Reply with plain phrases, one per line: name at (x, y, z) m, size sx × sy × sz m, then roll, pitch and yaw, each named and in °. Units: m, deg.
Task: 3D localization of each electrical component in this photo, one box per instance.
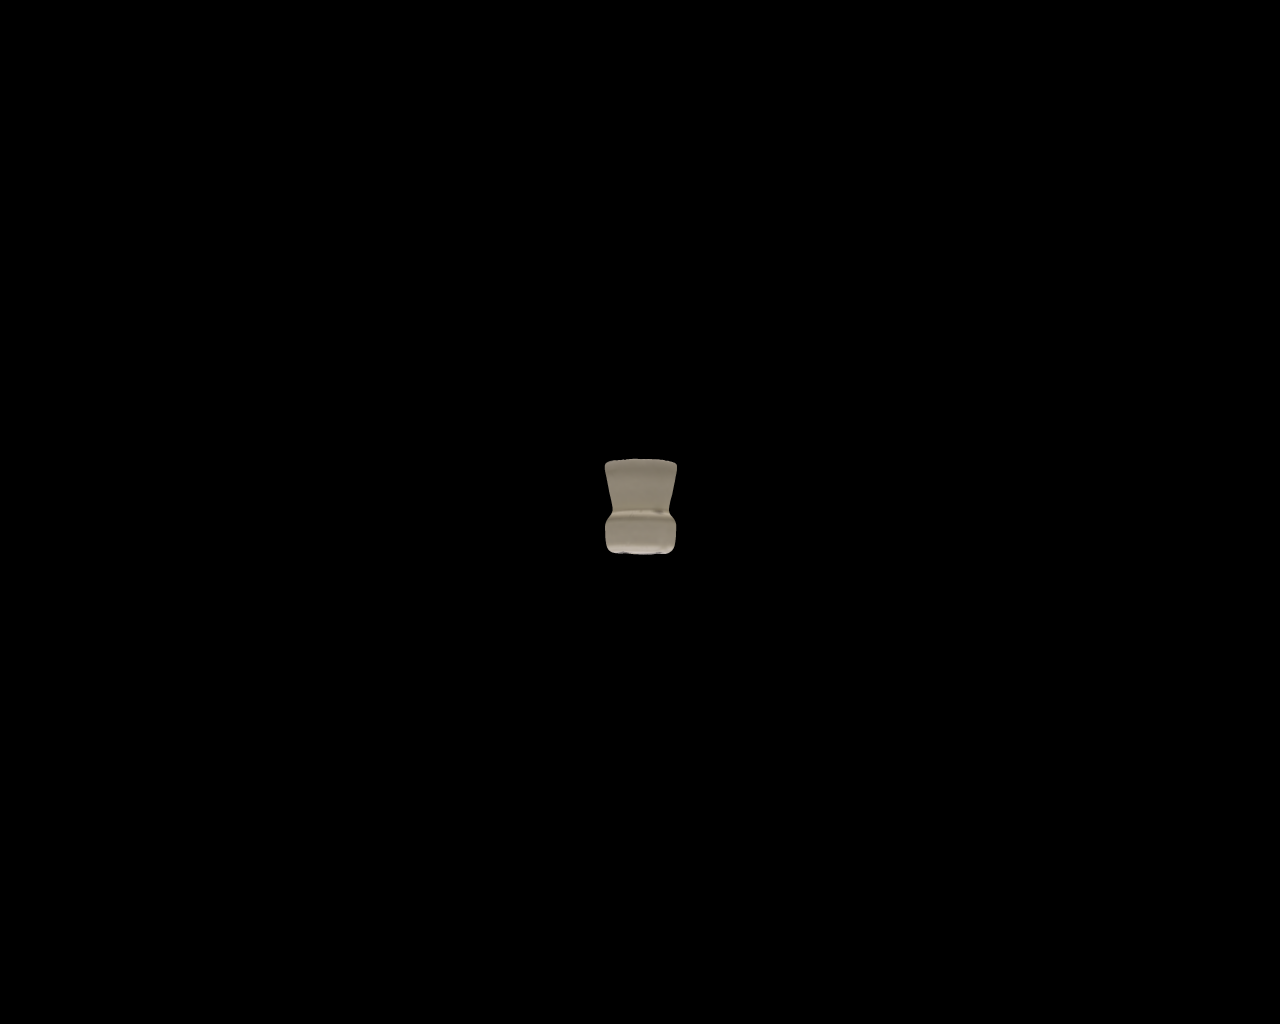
electrical component at (0.001, -0.003, 0.650) m, size 0.045 × 0.055 × 0.045 m, roll 0°, pitch -4°, yaw 0°
